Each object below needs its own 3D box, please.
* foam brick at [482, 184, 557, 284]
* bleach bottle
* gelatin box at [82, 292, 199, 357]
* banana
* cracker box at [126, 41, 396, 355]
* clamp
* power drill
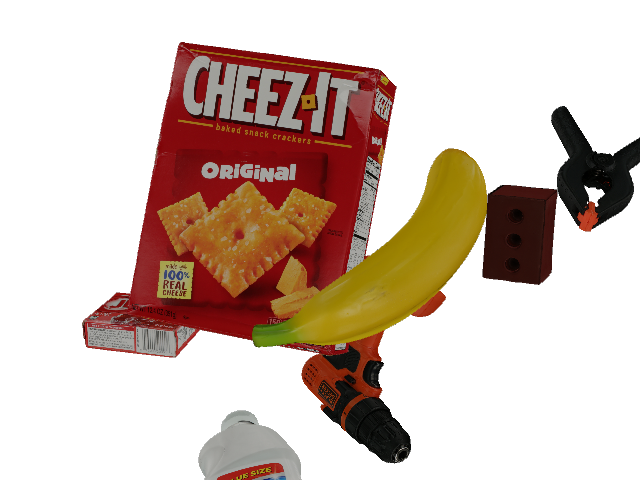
[{"bbox_3d":[0.175,-0.006,0.936,0.053,0.078,0.051,7,16,22],"label":"foam brick"},{"bbox_3d":[-0.055,0.210,0.744,0.102,0.068,0.251,-7,31,-6],"label":"bleach bottle"},{"bbox_3d":[-0.158,0.074,0.961,0.089,0.030,0.073,5,19,13],"label":"gelatin box"},{"bbox_3d":[0.047,0.000,0.573,0.070,0.037,0.197,19,41,32],"label":"banana"},{"bbox_3d":[-0.044,-0.032,0.812,0.164,0.214,0.072,10,-1,14],"label":"cracker box"},{"bbox_3d":[0.287,-0.081,1.137,0.120,0.039,0.171,18,46,20],"label":"clamp"},{"bbox_3d":[0.064,0.125,1.162,0.057,0.188,0.185,13,16,-40],"label":"power drill"}]
